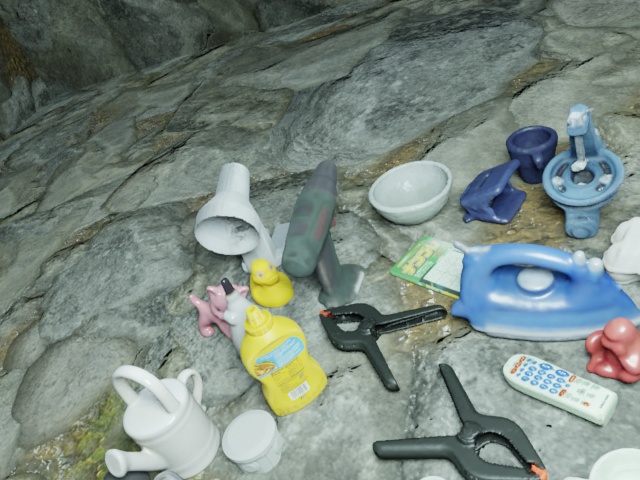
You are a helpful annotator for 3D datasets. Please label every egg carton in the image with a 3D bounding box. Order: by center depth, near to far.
[{"bbox_3d":[0.491,0.023,0.817,0.149,0.069,0.107,9,46,38],"label":"egg carton"}]

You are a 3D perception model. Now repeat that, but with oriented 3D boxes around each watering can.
[{"bbox_3d":[-0.229,0.253,0.812,0.100,0.194,0.173,-13,36,15],"label":"watering can"}]

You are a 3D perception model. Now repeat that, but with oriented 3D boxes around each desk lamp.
[{"bbox_3d":[-0.150,-0.032,1.132,0.117,0.214,0.203,-12,36,16],"label":"desk lamp"}]

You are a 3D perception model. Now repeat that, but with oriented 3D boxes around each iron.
[{"bbox_3d":[0.312,0.057,0.810,0.257,0.142,0.119,0,41,30],"label":"iron"}]

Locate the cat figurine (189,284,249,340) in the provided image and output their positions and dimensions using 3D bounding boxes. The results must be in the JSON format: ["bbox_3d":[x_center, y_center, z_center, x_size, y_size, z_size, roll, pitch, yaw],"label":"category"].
[{"bbox_3d":[-0.180,0.118,1.033,0.127,0.118,0.067,-1,40,29],"label":"cat figurine"}]

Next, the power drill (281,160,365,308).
[{"bbox_3d":[0.009,0.004,0.997,0.075,0.209,0.230,-4,39,26],"label":"power drill"}]

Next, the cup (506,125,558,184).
[{"bbox_3d":[0.403,-0.147,1.073,0.091,0.095,0.117,-13,36,15],"label":"cup"}]

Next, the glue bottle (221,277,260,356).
[{"bbox_3d":[-0.124,0.127,0.939,0.037,0.173,0.078,19,52,44],"label":"glue bottle"}]

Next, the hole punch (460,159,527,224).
[{"bbox_3d":[0.313,-0.092,1.054,0.100,0.091,0.109,10,47,39],"label":"hole punch"}]

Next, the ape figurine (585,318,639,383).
[{"bbox_3d":[0.374,0.132,0.716,0.076,0.092,0.077,-20,35,5],"label":"ape figurine"}]

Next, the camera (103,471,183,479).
[{"bbox_3d":[-0.243,0.354,0.768,0.143,0.101,0.136,-31,35,-11],"label":"camera"}]

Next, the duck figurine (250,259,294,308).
[{"bbox_3d":[-0.103,0.071,1.080,0.078,0.086,0.104,-38,37,-20],"label":"duck figurine"}]

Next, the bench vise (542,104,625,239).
[{"bbox_3d":[0.421,-0.140,0.942,0.121,0.220,0.207,-11,36,17],"label":"bench vise"}]

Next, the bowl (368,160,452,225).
[{"bbox_3d":[0.184,-0.082,1.129,0.167,0.075,0.167,-15,35,11],"label":"bowl"}]
